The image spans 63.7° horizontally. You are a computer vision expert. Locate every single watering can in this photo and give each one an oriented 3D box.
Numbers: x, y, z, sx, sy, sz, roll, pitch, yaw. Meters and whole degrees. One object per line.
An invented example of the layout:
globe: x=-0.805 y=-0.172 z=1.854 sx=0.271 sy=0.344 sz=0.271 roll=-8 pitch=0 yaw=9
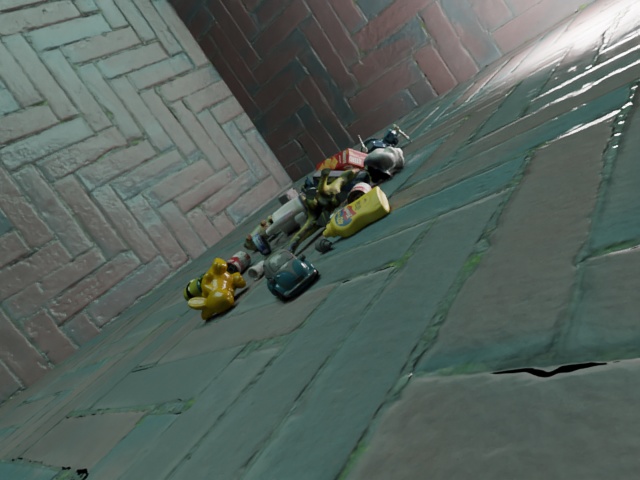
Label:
watering can: x=-0.114 y=-0.097 z=2.085 sx=0.223 sy=0.104 sz=0.349 roll=-36 pitch=2 yaw=7

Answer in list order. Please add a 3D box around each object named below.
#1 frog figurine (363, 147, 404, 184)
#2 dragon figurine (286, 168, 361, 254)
frog figurine: x=0.230 y=-0.282 z=1.796 sx=0.162 sy=0.123 sz=0.135 roll=-52 pitch=-3 yaw=-26
dragon figurine: x=0.005 y=-0.084 z=1.676 sx=0.413 sy=0.123 sz=0.240 roll=-55 pitch=-10 yaw=-10
